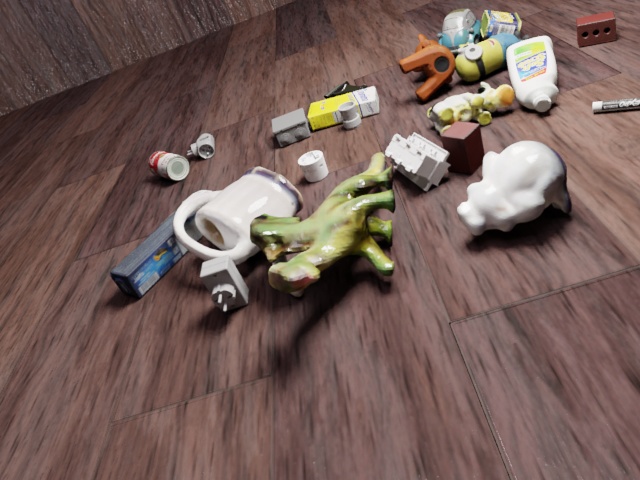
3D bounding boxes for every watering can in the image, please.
[{"bbox_3d":[-0.113,-0.025,0.945,0.350,0.101,0.228,23,53,31],"label":"watering can"}]

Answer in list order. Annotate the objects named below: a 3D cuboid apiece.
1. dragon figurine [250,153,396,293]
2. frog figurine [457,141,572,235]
[{"bbox_3d":[0.003,-0.042,0.837,0.242,0.120,0.419,-4,30,6],"label":"dragon figurine"},{"bbox_3d":[0.279,-0.079,0.770,0.160,0.120,0.140,-13,52,-5],"label":"frog figurine"}]
